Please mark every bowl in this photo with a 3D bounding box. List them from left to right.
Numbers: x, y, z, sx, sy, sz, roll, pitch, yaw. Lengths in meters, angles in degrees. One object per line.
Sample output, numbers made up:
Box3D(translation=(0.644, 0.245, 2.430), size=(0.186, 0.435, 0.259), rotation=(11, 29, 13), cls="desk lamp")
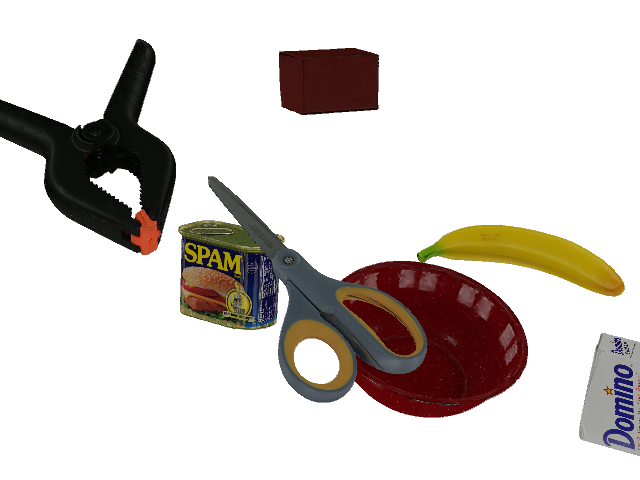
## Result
Box3D(translation=(0.079, 0.088, 0.847), size=(0.162, 0.055, 0.162), rotation=(7, 37, -6), cls="bowl")

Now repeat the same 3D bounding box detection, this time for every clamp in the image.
Box3D(translation=(-0.159, -0.075, 0.793), size=(0.164, 0.036, 0.210), rotation=(-26, 55, -25), cls="clamp")

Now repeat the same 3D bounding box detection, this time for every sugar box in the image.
Box3D(translation=(0.316, 0.147, 0.910), size=(0.176, 0.093, 0.048), rotation=(12, 23, 17), cls="sugar box")

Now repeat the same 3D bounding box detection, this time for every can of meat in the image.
Box3D(translation=(-0.086, 0.033, 1.009), size=(0.102, 0.084, 0.057), rotation=(13, 18, 32), cls="can of meat")

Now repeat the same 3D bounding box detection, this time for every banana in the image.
Box3D(translation=(0.198, 0.017, 1.037), size=(0.198, 0.037, 0.069), rotation=(8, 46, 21), cls="banana")

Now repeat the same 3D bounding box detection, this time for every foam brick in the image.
Box3D(translation=(0.008, -0.144, 0.964), size=(0.078, 0.051, 0.053), rotation=(-7, 19, -23), cls="foam brick")

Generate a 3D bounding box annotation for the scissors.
Box3D(translation=(-0.027, 0.030, 0.662), size=(0.202, 0.016, 0.096), rotation=(32, 54, 25), cls="scissors")
